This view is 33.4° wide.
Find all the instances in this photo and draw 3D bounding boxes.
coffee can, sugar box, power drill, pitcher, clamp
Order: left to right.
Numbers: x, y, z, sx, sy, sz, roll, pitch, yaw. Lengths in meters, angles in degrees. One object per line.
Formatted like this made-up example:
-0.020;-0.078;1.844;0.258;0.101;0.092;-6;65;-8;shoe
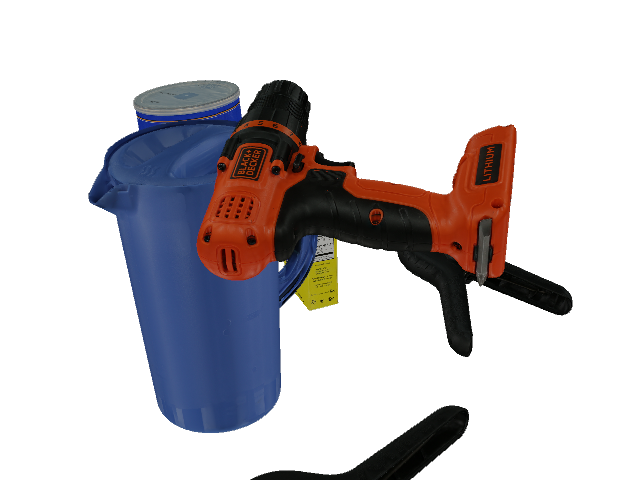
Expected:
-0.122;-0.077;1.050;0.103;0.140;0.103;-5;22;2;coffee can
-0.084;0.029;0.873;0.149;0.243;0.145;4;29;13;pitcher
-0.015;-0.015;1.283;0.048;0.176;0.093;-13;25;-18;sugar box
0.013;0.165;0.648;0.210;0.036;0.164;-6;29;3;clamp
0.028;-0.041;0.677;0.188;0.057;0.184;3;42;10;power drill
0.128;0.022;0.901;0.120;0.039;0.171;-8;47;-25;clamp
